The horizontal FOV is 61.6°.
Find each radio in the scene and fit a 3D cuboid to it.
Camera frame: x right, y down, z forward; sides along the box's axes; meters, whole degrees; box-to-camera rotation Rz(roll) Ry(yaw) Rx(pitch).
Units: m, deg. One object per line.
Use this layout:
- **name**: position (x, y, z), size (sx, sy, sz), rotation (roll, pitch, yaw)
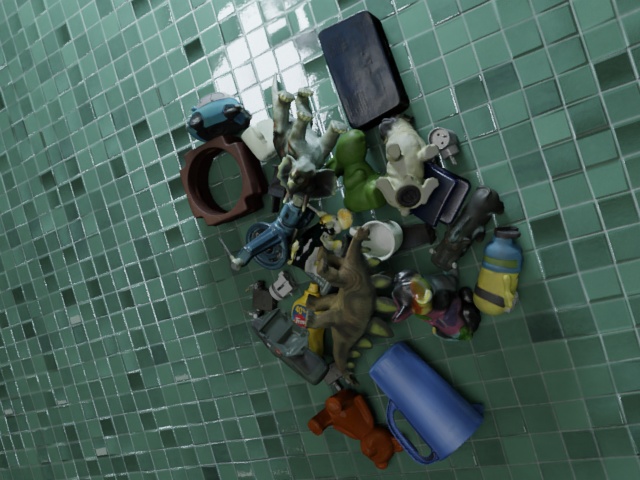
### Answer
- **radio**: position (0.096, -0.365, 1.164), size (0.131, 0.073, 0.229), rotation (-21, 89, 27)

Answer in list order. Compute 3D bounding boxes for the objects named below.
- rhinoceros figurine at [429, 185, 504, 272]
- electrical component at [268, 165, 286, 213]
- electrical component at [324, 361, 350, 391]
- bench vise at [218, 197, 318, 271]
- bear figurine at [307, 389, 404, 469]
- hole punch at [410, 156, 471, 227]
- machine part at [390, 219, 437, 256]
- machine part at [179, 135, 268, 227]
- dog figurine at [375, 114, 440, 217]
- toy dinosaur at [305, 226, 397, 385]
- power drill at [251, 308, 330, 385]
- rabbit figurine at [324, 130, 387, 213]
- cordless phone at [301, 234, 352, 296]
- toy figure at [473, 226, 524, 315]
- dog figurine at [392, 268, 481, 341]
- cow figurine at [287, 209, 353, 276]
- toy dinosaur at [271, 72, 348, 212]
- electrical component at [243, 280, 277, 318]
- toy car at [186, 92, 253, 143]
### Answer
- **rhinoceros figurine**: position (0.298, -0.020, 1.087), size (0.073, 0.112, 0.190), rotation (37, 104, 15)
- **electrical component**: position (-0.088, -0.120, 1.289), size (0.048, 0.075, 0.119), rotation (13, 99, 26)
- **electrical component**: position (0.034, 0.321, 1.316), size (0.063, 0.021, 0.094), rotation (-43, 76, 25)
- **bench vise**: position (-0.112, -0.004, 1.236), size (0.129, 0.240, 0.223), rotation (50, 131, 4)
- **bear figurine**: position (0.089, 0.449, 1.249), size (0.196, 0.132, 0.120), rotation (48, 119, 20)
- **hole punch**: position (0.235, -0.096, 1.122), size (0.116, 0.092, 0.142), rotation (31, 113, 24)
- **machine part**: position (0.186, -0.009, 1.186), size (0.139, 0.039, 0.084), rotation (-6, 89, 29)
- **machine part**: position (-0.242, -0.148, 1.358), size (0.201, 0.087, 0.201), rotation (-20, 89, 28)
- **dog figurine**: position (0.170, -0.160, 1.116), size (0.121, 0.191, 0.172), rotation (11, 115, -7)
- **toy dinosaur**: position (0.067, 0.156, 1.158), size (0.199, 0.105, 0.470), rotation (10, 129, -2)
- **power drill**: position (-0.084, 0.227, 1.210), size (0.232, 0.086, 0.207), rotation (37, 156, 19)
- **rabbit figurine**: position (0.083, -0.155, 1.177), size (0.159, 0.121, 0.170), rotation (-6, 107, 48)
- **cordless phone**: position (0.012, 0.037, 1.264), size (0.184, 0.088, 0.146), rotation (39, 114, 36)
- **toy figure**: position (0.361, 0.063, 1.084), size (0.089, 0.082, 0.180), rotation (10, 106, 37)
- **dog figurine**: position (0.228, 0.139, 1.083), size (0.108, 0.219, 0.191), rotation (-33, 81, 30)
- **cow figurine**: position (-0.003, -0.005, 1.174), size (0.167, 0.098, 0.068), rotation (-58, 36, 17)
- **toy dinosaur**: position (-0.052, -0.219, 1.196), size (0.192, 0.131, 0.405), rotation (-67, 29, 28)
- **electrical component**: position (-0.152, 0.156, 1.375), size (0.078, 0.045, 0.102), rotation (14, 103, 26)
- **toy car**: position (-0.254, -0.315, 1.334), size (0.162, 0.109, 0.103), rotation (-20, 71, 19)
